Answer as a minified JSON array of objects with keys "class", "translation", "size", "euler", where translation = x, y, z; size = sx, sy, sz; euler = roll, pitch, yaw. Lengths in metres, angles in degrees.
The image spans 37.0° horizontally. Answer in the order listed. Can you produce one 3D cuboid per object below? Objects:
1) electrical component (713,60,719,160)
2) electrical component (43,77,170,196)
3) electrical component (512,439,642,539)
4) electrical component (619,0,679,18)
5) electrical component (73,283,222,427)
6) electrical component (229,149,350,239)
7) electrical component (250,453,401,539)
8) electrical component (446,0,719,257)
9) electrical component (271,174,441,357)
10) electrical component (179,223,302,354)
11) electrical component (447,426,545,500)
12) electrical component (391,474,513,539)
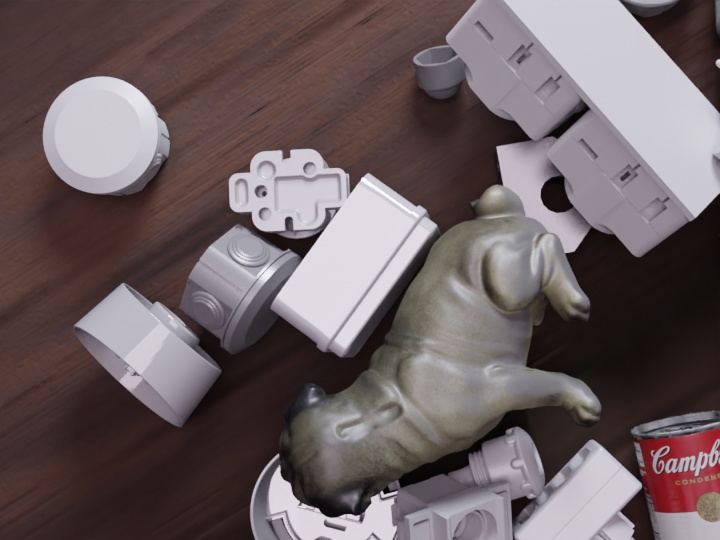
[{"class":"electrical component","translation":[0.258,-0.113,0.687],"size":[0.074,0.052,0.138],"euler":[43,47,-1]},{"class":"electrical component","translation":[-0.176,-0.091,0.754],"size":[0.080,0.051,0.080],"euler":[0,87,4]},{"class":"electrical component","translation":[0.157,0.171,0.718],"size":[0.076,0.047,0.083],"euler":[44,91,5]},{"class":"electrical component","translation":[0.195,-0.214,0.731],"size":[0.080,0.051,0.080],"euler":[0,87,5]},{"class":"electrical component","translation":[-0.143,0.058,0.724],"size":[0.099,0.099,0.064],"euler":[41,85,5]},{"class":"electrical component","translation":[-0.045,-0.051,0.739],"size":[0.078,0.057,0.058],"euler":[-3,87,4]},{"class":"electrical component","translation":[-0.020,0.159,0.723],"size":[0.099,0.064,0.099],"euler":[0,88,4]},{"class":"electrical component","translation":[0.153,-0.109,0.695],"size":[0.186,0.105,0.060],"euler":[50,137,5]},{"class":"electrical component","translation":[0.000,0.000,0.723],"size":[0.057,0.078,0.113],"euler":[36,90,8]},{"class":"electrical component","translation":[-0.080,0.012,0.728],"size":[0.051,0.080,0.080],"euler":[35,90,11]},{"class":"electrical component","translation":[0.091,0.136,0.727],"size":[0.062,0.048,0.048],"euler":[-21,86,12]},{"class":"electrical component","translation":[0.059,0.200,0.697],"size":[0.079,0.063,0.121],"euler":[-12,105,-30]}]
